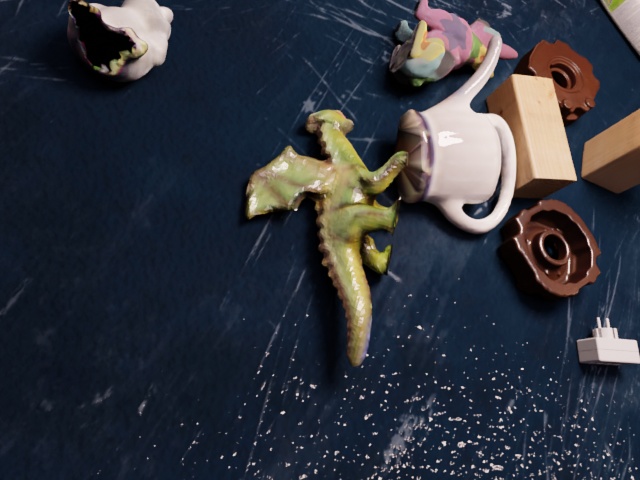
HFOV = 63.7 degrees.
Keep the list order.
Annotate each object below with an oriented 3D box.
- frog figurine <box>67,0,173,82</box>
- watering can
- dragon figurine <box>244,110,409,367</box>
[{"bbox_3d":[-0.300,-0.318,0.793,0.137,0.120,0.163,15,32,-3],"label":"frog figurine"},{"bbox_3d":[0.232,-0.183,0.877,0.224,0.103,0.348,-1,87,-19],"label":"watering can"},{"bbox_3d":[0.002,-0.040,0.790,0.243,0.120,0.418,14,64,6],"label":"dragon figurine"}]
